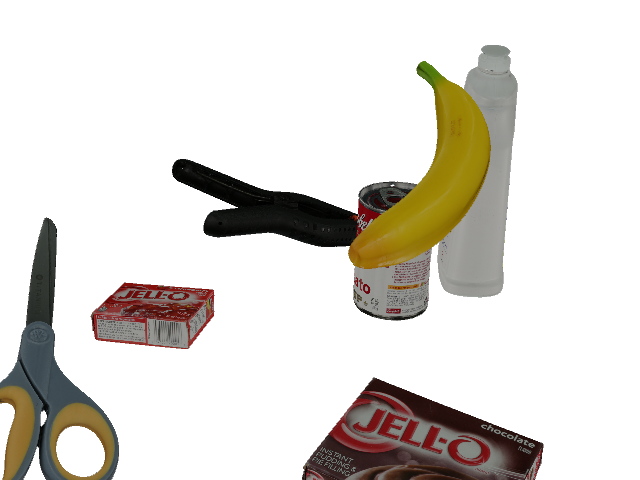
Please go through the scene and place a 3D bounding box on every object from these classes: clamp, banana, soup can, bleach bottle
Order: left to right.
[{"bbox_3d":[-0.044,-0.025,1.090,0.209,0.036,0.164,14,20,-18],"label":"clamp"},{"bbox_3d":[0.064,0.009,0.916,0.068,0.102,0.068,2,25,-1],"label":"soup can"},{"bbox_3d":[0.076,-0.044,0.718,0.069,0.197,0.037,15,-42,8],"label":"banana"},{"bbox_3d":[0.164,-0.072,1.084,0.068,0.251,0.102,2,32,-1],"label":"bleach bottle"}]

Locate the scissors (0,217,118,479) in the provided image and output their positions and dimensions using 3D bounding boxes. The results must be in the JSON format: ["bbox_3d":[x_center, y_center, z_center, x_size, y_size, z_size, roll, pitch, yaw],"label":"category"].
[{"bbox_3d":[-0.148,0.070,0.621,0.096,0.201,0.016,18,-44,-5],"label":"scissors"}]

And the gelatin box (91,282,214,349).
[{"bbox_3d":[-0.146,0.064,0.941,0.089,0.030,0.073,4,20,12],"label":"gelatin box"}]

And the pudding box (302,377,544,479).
[{"bbox_3d":[0.059,0.133,0.607,0.114,0.039,0.089,21,36,20],"label":"pudding box"}]
